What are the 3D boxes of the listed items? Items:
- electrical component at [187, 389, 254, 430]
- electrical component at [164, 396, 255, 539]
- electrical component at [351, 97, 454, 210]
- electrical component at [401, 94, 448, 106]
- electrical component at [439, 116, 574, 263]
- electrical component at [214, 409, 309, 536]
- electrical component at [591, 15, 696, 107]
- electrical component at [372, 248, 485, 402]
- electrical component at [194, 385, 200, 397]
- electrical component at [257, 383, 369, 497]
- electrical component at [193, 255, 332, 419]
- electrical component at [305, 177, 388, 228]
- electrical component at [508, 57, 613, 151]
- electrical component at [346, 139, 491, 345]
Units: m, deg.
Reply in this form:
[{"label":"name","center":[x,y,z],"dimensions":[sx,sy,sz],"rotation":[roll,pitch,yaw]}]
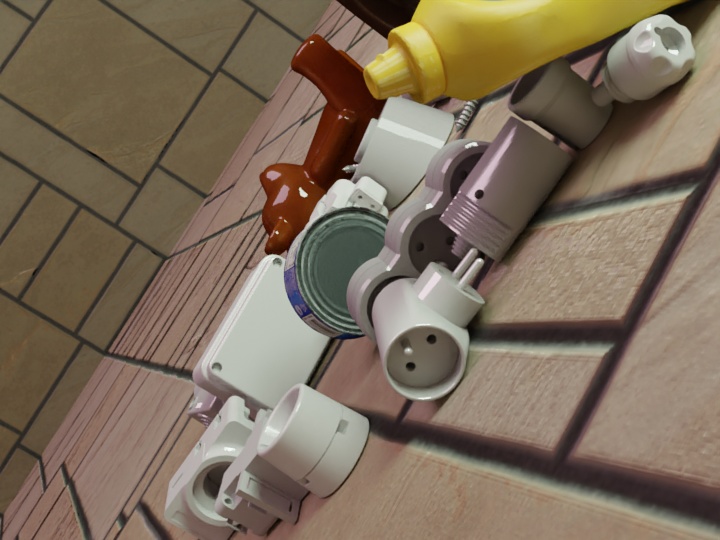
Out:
[{"label":"electrical component","center":[-0.097,0.094,0.902],"dimensions":[0.099,0.048,0.100],"rotation":[-61,14,-20]},{"label":"electrical component","center":[-0.096,0.146,0.772],"dimensions":[0.089,0.050,0.055],"rotation":[-54,13,9]},{"label":"electrical component","center":[0.032,-0.100,0.922],"dimensions":[0.099,0.064,0.099],"rotation":[-156,90,-87]},{"label":"electrical component","center":[0.063,-0.169,0.978],"dimensions":[0.040,0.040,0.046],"rotation":[-59,20,-12]},{"label":"electrical component","center":[0.079,-0.041,0.604],"dimensions":[0.081,0.043,0.043],"rotation":[-55,13,7]},{"label":"electrical component","center":[-0.061,0.134,0.695],"dimensions":[0.063,0.042,0.081],"rotation":[-54,12,27]},{"label":"electrical component","center":[0.140,-0.102,0.548],"dimensions":[0.035,0.035,0.061],"rotation":[-63,12,-27]},{"label":"electrical component","center":[0.041,0.023,0.587],"dimensions":[0.079,0.043,0.077],"rotation":[-54,13,12]},{"label":"electrical component","center":[-0.121,0.102,0.989],"dimensions":[0.078,0.040,0.040],"rotation":[-45,17,40]},{"label":"electrical component","center":[-0.029,0.101,0.646],"dimensions":[0.055,0.047,0.055],"rotation":[-52,14,18]},{"label":"electrical component","center":[-0.069,0.054,0.833],"dimensions":[0.113,0.078,0.057],"rotation":[-61,11,-20]},{"label":"electrical component","center":[-0.014,-0.033,0.889],"dimensions":[0.078,0.058,0.057],"rotation":[-45,14,40]},{"label":"electrical component","center":[0.112,-0.093,0.600],"dimensions":[0.040,0.046,0.040],"rotation":[-52,14,18]},{"label":"electrical component","center":[0.041,-0.019,0.667],"dimensions":[0.138,0.052,0.074],"rotation":[-56,13,2]}]
